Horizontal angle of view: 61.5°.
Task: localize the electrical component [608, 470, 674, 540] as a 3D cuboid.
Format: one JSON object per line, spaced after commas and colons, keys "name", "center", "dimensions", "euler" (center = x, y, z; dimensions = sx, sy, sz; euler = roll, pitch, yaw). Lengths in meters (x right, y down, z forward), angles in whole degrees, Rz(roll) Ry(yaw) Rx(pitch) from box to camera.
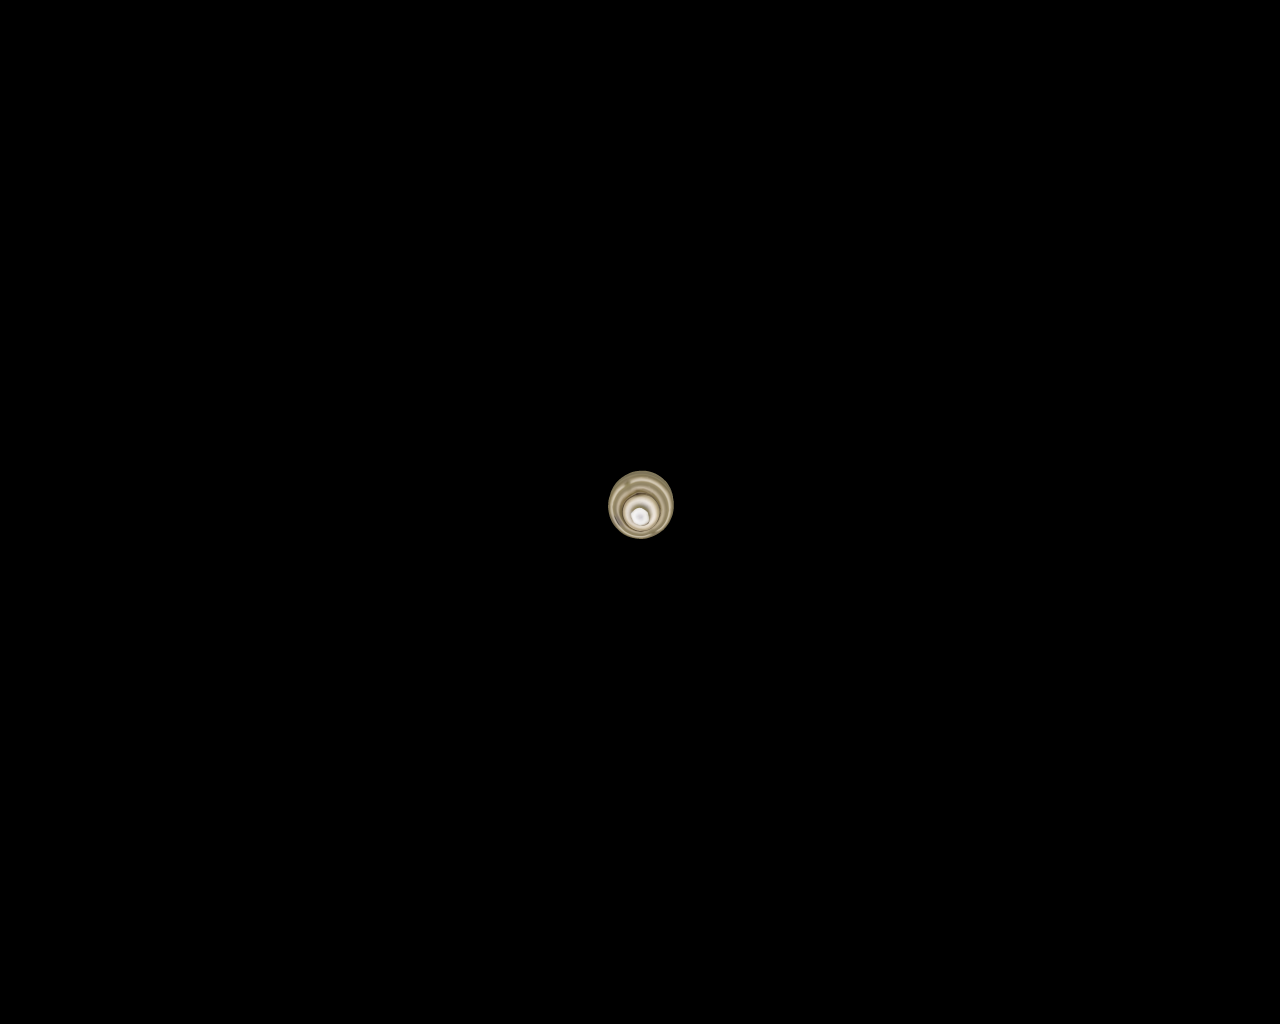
{"name": "electrical component", "center": [0.001, -0.003, 0.650], "dimensions": [0.040, 0.040, 0.078], "euler": [0, 8, 0]}
